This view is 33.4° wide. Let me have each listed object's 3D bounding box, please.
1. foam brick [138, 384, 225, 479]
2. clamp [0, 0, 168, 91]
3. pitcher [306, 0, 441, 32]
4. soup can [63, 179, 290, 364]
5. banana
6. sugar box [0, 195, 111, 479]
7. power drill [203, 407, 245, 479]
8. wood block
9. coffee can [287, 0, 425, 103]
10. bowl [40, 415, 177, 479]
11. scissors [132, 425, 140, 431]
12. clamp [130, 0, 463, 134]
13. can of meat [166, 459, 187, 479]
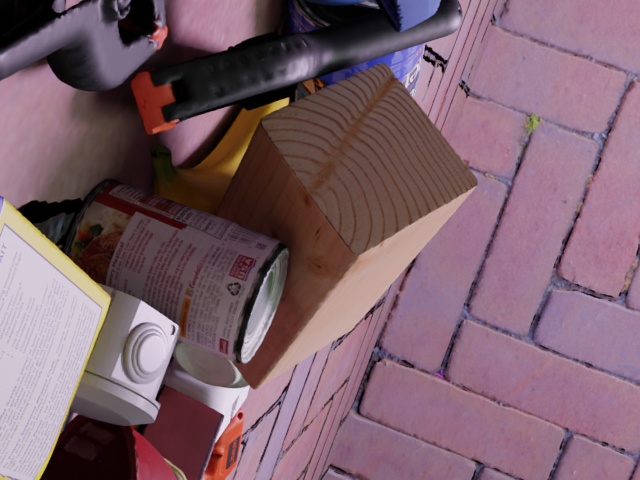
[{"bbox_3d":[-0.109,0.154,0.759,0.053,0.051,0.078,-57,-171,32],"label":"foam brick"},{"bbox_3d":[-0.093,-0.093,0.401,0.171,0.039,0.120,73,40,-76],"label":"clamp"},{"bbox_3d":[0.004,-0.175,0.476,0.242,0.145,0.149,15,93,-84],"label":"pitcher"},{"bbox_3d":[-0.074,0.016,0.558,0.068,0.102,0.068,21,89,-81],"label":"soup can"},{"bbox_3d":[-0.060,-0.052,0.689,0.197,0.037,0.070,-51,163,-63],"label":"banana"},{"bbox_3d":[-0.134,0.030,0.369,0.176,0.048,0.093,65,41,-66],"label":"sugar box"},{"bbox_3d":[-0.126,0.210,0.847,0.187,0.057,0.185,-57,169,-40],"label":"power drill"},{"bbox_3d":[-0.005,0.000,0.638,0.090,0.090,0.206,-29,166,-29],"label":"wood block"},{"bbox_3d":[0.025,-0.137,0.784,0.140,0.103,0.102,96,17,-57],"label":"coffee can"},{"bbox_3d":[-0.113,0.170,0.560,0.162,0.055,0.162,-39,-141,41],"label":"bowl"},{"bbox_3d":[-0.113,0.059,0.701,0.096,0.016,0.202,-27,137,-77],"label":"scissors"},{"bbox_3d":[-0.037,-0.091,0.588,0.209,0.165,0.036,-27,102,-48],"label":"clamp"},{"bbox_3d":[-0.136,0.179,0.663,0.102,0.057,0.084,-55,166,-3],"label":"can of meat"}]
